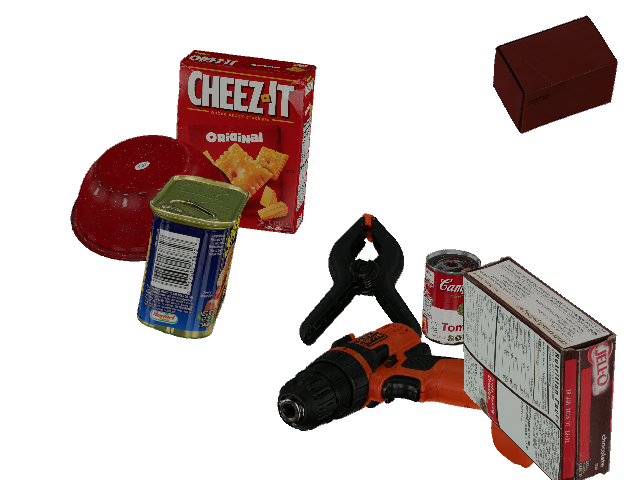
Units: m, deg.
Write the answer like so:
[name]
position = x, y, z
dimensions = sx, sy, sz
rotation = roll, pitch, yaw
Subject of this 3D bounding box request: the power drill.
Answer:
[power drill]
position = 0.082, 0.116, 0.810
dimensions = 0.188, 0.057, 0.184
rotation = 11, 18, 30

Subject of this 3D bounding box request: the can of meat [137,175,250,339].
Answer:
[can of meat]
position = -0.087, 0.010, 0.727
dimensions = 0.057, 0.084, 0.102
rotation = 12, 16, 0

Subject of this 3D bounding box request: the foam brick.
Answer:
[foam brick]
position = 0.179, -0.127, 0.818
dimensions = 0.078, 0.051, 0.053
rotation = -19, -30, -5

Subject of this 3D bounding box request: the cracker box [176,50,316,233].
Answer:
[cracker box]
position = -0.099, -0.123, 1.366
dimensions = 0.164, 0.214, 0.072
rotation = 8, 23, 7

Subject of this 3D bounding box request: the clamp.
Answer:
[clamp]
position = 0.055, 0.044, 1.096
dimensions = 0.120, 0.171, 0.039
rotation = 10, -38, 9

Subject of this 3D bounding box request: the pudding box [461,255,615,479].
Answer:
[pudding box]
position = 0.123, 0.072, 0.618
dimensions = 0.039, 0.090, 0.114
rotation = -13, 26, -20

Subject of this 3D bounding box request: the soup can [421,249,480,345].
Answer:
[soup can]
position = 0.162, 0.071, 1.332
dimensions = 0.068, 0.102, 0.068
rotation = 1, 24, -1

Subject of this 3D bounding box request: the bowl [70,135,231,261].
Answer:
[bowl]
position = -0.167, -0.053, 1.029
dimensions = 0.162, 0.055, 0.162
rotation = -4, 42, 3
